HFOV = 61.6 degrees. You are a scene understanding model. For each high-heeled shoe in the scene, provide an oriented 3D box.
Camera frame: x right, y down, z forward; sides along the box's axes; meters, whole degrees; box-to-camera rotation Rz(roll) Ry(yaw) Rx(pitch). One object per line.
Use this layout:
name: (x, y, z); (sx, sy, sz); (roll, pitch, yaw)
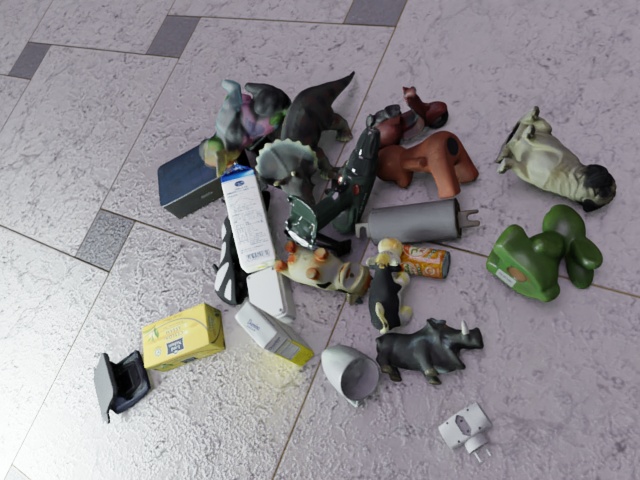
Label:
high-heeled shoe: (-0.158, 0.018, 1.172); (0.248, 0.086, 0.145); (-57, 46, 9)

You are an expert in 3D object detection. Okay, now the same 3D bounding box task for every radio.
radio: (-0.289, -0.163, 1.327); (0.230, 0.073, 0.131); (-25, 59, 12)

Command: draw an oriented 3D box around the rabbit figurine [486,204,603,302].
rabbit figurine: (0.393, 0.010, 0.906); (0.170, 0.121, 0.159); (-43, 60, -15)

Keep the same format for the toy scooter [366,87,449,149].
toy scooter: (0.168, -0.256, 1.112); (0.184, 0.135, 0.075); (-20, 63, 18)

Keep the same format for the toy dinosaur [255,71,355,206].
toy dinosaur: (-0.024, -0.243, 1.165); (0.131, 0.192, 0.404); (7, 73, 25)

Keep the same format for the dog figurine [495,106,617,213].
dog figurine: (0.434, -0.140, 0.978); (0.191, 0.121, 0.172); (29, 46, 0)

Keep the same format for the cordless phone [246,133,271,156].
cordless phone: (-0.104, -0.244, 1.281); (0.146, 0.088, 0.184); (-43, 69, 2)

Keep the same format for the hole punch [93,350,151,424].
hole punch: (-0.445, 0.316, 1.197); (0.115, 0.092, 0.142); (-54, 55, 33)

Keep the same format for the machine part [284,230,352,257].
machine part: (-0.002, -0.003, 1.119); (0.139, 0.084, 0.039); (20, 110, 24)

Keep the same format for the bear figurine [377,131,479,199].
bear figurine: (0.193, -0.140, 1.076); (0.196, 0.120, 0.131); (-17, 104, 46)

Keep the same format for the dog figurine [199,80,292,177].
dog figurine: (-0.170, -0.232, 1.202); (0.192, 0.108, 0.219); (11, 85, 12)

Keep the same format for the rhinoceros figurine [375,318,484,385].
rhinoceros figurine: (0.192, 0.194, 0.950); (0.190, 0.073, 0.112); (-11, 54, 23)

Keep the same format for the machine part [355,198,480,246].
machine part: (0.184, -0.034, 1.043); (0.243, 0.079, 0.079); (-5, 67, 24)

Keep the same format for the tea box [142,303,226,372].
tea box: (-0.298, 0.214, 1.171); (0.170, 0.068, 0.098); (-23, 60, 14)

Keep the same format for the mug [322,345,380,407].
mug: (0.051, 0.243, 0.985); (0.081, 0.109, 0.107); (-22, 21, -20)

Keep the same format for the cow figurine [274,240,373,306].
cow figurine: (0.018, 0.067, 1.066); (0.195, 0.127, 0.085); (9, 72, 43)

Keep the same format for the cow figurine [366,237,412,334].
cow figurine: (0.119, 0.081, 0.980); (0.068, 0.098, 0.167); (-2, 95, 28)

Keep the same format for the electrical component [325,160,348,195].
electrical component: (0.054, -0.129, 1.138); (0.045, 0.102, 0.078); (9, 96, 35)

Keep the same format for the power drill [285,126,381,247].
power drill: (0.028, -0.091, 1.027); (0.086, 0.231, 0.207); (31, 48, 21)

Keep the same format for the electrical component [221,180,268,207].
electrical component: (-0.166, -0.094, 1.252); (0.119, 0.047, 0.075); (-37, 58, 7)
